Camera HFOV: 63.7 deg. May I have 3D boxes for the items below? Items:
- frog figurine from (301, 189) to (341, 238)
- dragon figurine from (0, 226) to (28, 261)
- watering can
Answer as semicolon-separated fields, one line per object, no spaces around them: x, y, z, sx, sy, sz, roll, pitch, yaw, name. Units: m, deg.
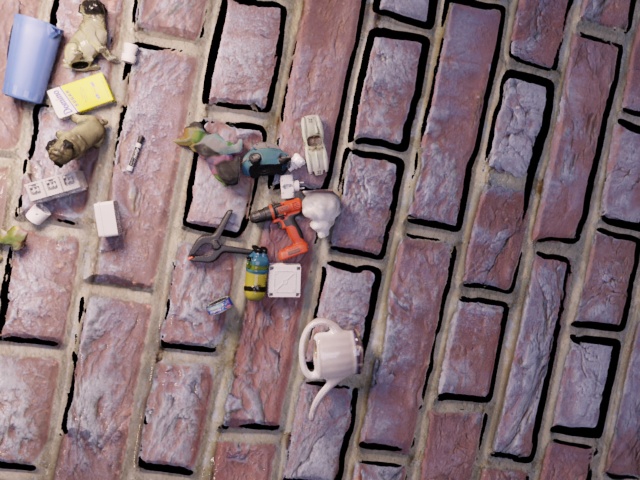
0.005;-0.086;1.702;0.137;0.160;0.122;0;-4;-42;frog figurine
-1.092;0.024;1.554;0.411;0.240;0.123;-21;15;-6;dragon figurine
0.043;0.431;1.746;0.224;0.347;0.104;-4;4;-9;watering can
